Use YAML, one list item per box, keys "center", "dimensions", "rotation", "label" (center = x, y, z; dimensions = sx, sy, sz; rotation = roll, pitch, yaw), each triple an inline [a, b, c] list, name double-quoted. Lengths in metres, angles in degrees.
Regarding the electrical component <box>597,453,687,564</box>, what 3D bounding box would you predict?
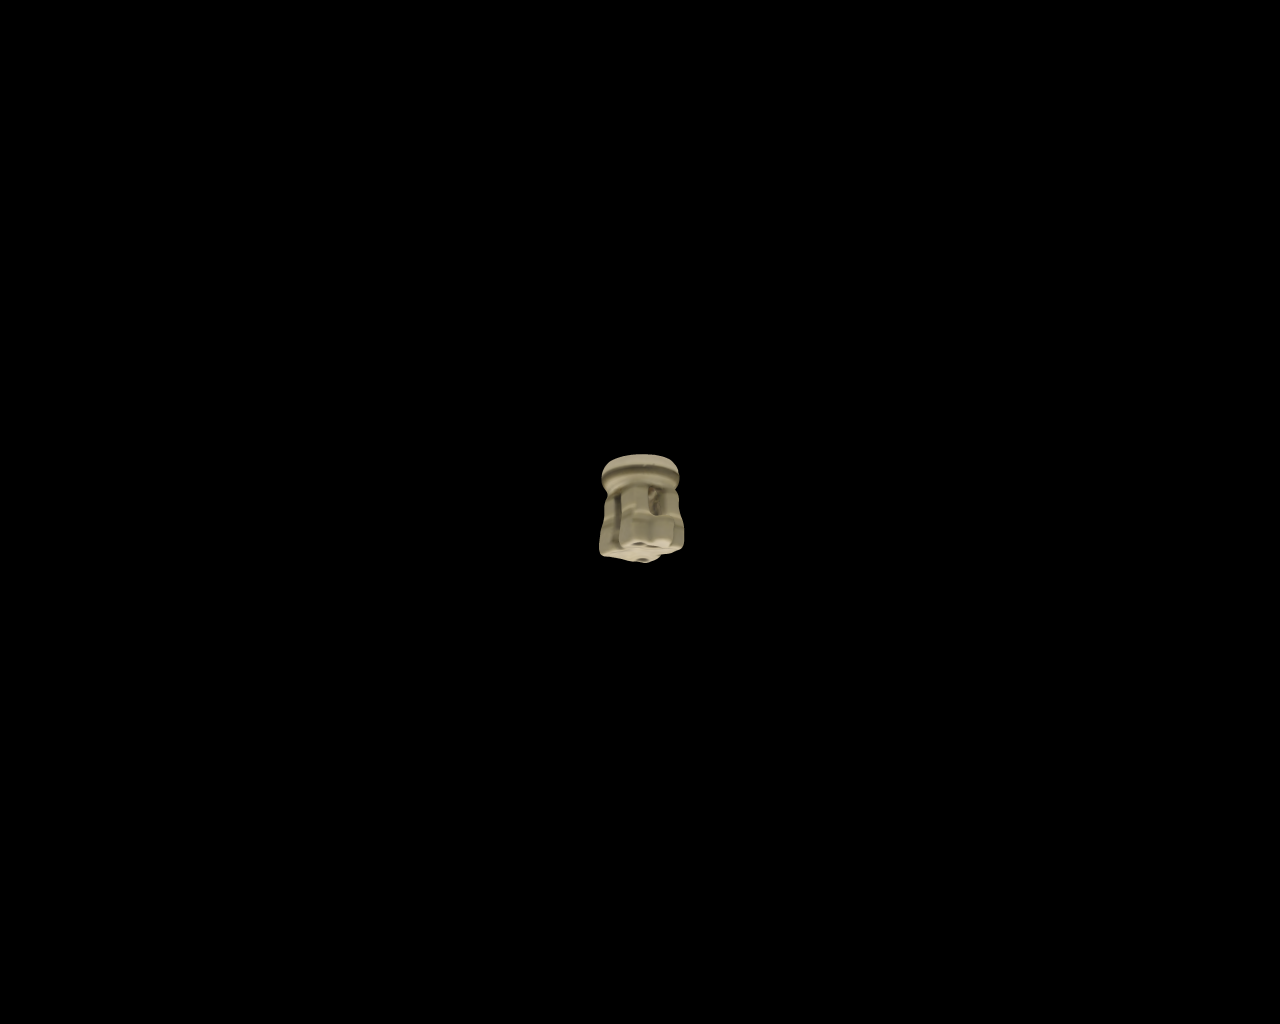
- center: [0.001, -0.003, 0.650]
  dimensions: [0.048, 0.055, 0.066]
  rotation: [11, -21, -30]
  label: "electrical component"
